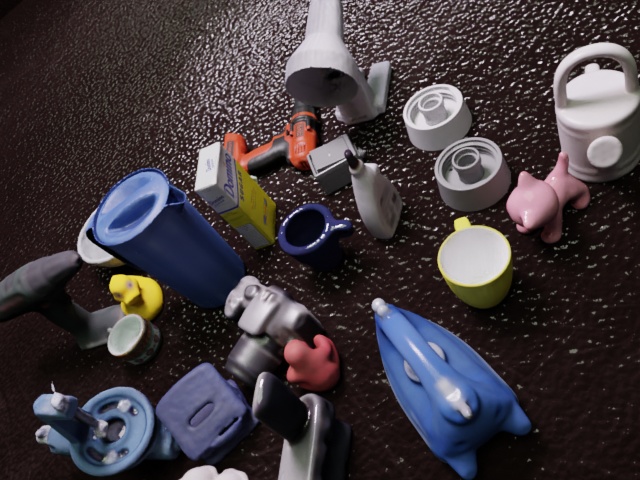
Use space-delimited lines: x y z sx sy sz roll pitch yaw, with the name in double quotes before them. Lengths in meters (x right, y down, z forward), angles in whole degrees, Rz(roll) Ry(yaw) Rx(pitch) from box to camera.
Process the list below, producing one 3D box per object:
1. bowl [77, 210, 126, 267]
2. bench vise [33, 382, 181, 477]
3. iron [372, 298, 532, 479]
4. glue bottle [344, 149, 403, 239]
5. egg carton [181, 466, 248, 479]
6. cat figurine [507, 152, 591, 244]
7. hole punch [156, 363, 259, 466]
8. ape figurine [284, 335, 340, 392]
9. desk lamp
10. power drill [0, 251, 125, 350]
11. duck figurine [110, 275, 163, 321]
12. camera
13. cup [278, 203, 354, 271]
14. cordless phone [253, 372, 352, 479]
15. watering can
"bowl" -0.379 -0.010 1.112 0.167 0.075 0.167 -15 52 20
"bench vise" -0.327 0.269 0.786 0.207 0.220 0.121 -25 49 12
"iron" 0.120 0.141 0.679 0.118 0.142 0.257 -40 48 -1
"glue bottle" 0.073 -0.075 0.838 0.037 0.174 0.078 5 61 32
"egg carton" -0.145 0.364 0.718 0.107 0.070 0.150 -4 56 27
"cat figurine" 0.289 -0.056 0.741 0.067 0.118 0.128 30 76 40
"hole punch" -0.155 0.241 0.797 0.109 0.091 0.100 -43 48 -5
"ape figurine" -0.017 0.163 0.774 0.078 0.092 0.076 -36 48 2
"desk lamp" 0.032 -0.297 0.992 0.117 0.214 0.203 -6 56 26
"power drill" -0.433 0.105 0.970 0.229 0.209 0.075 -18 51 17
"duck figurine" -0.333 0.090 1.008 0.077 0.086 0.104 -45 48 -6
"camera" -0.091 0.135 0.830 0.142 0.101 0.137 22 71 38
"cup" 0.008 0.003 0.872 0.117 0.095 0.091 -8 55 25
"cordless phone" -0.041 0.242 0.668 0.094 0.186 0.147 -11 54 23
"watering can" 0.356 -0.164 0.728 0.101 0.195 0.172 -25 49 12
